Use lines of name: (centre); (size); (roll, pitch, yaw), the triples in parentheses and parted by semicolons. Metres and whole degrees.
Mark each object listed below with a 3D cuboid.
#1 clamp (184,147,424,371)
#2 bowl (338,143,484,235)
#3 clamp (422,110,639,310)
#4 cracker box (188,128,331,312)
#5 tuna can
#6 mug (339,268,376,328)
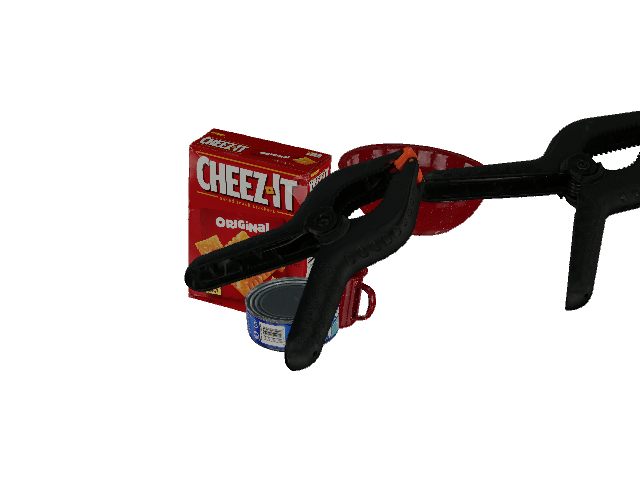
clamp: (0.008, 0.007, 0.679); (0.171, 0.120, 0.039); (-36, -37, -10)
bowl: (0.096, -0.048, 1.091); (0.162, 0.055, 0.162); (4, 24, -2)
clamp: (0.202, -0.037, 0.816); (0.209, 0.036, 0.165); (-26, 51, -20)
cracker box: (-0.079, -0.014, 1.312); (0.164, 0.214, 0.072); (14, 30, 20)
tuna can: (-0.025, 0.067, 0.971); (0.086, 0.034, 0.086); (-2, 25, 1)
mug: (0.027, 0.077, 1.513); (0.117, 0.081, 0.093); (18, 24, 27)
